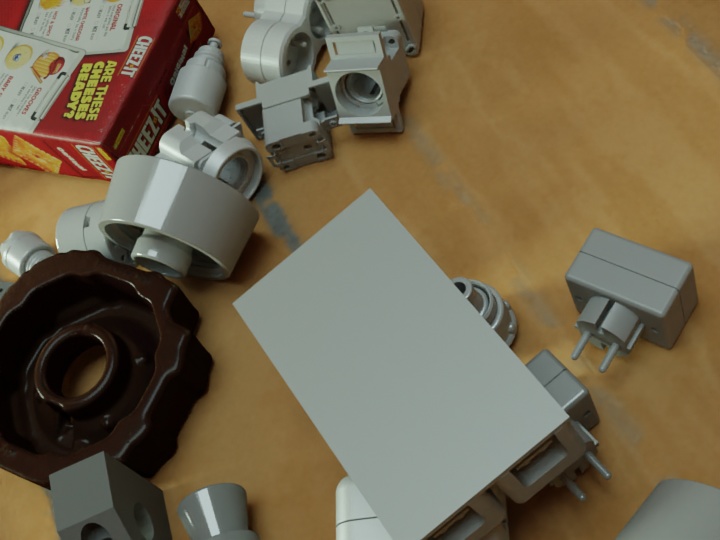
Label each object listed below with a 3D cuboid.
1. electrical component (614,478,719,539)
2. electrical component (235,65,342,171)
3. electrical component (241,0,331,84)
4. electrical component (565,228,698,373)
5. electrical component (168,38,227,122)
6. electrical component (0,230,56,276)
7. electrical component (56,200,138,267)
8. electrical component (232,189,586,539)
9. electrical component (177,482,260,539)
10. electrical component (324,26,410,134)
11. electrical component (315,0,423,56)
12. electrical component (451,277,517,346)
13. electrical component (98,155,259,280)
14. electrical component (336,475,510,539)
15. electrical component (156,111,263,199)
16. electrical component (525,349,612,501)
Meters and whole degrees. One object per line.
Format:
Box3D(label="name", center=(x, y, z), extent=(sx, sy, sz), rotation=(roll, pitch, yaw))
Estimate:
Box3D(label="electrical component", center=(0.182, 0.147, 0.532), extent=(0.108, 0.108, 0.060), rotation=(26, 67, 32))
Box3D(label="electrical component", center=(-0.048, -0.113, 0.814), extent=(0.081, 0.042, 0.063), rotation=(-15, 58, 14))
Box3D(label="electrical component", center=(-0.061, -0.210, 0.869), extent=(0.074, 0.052, 0.138), rotation=(15, 68, 28))
Box3D(label="electrical component", center=(0.155, 0.026, 0.647), extent=(0.066, 0.047, 0.076), rotation=(24, 73, 31))
Box3D(label="electrical component", center=(-0.127, -0.153, 0.870), extent=(0.040, 0.040, 0.078), rotation=(2, 62, 23))
Box3D(label="electrical component", center=(-0.251, -0.005, 0.836), extent=(0.061, 0.035, 0.035), rotation=(31, 76, 30))
Box3D(label="electrical component", center=(-0.196, -0.026, 0.815), extent=(0.047, 0.055, 0.055), rotation=(-6, 59, 23))
Box3D(label="electrical component", center=(0.025, 0.058, 0.599), extent=(0.105, 0.060, 0.186), rotation=(-40, 55, 2))
Box3D(label="electrical component", center=(-0.085, 0.166, 0.663), extent=(0.045, 0.045, 0.055), rotation=(-27, 55, 5))
Box3D(label="electrical component", center=(0.008, -0.143, 0.793), extent=(0.042, 0.081, 0.063), rotation=(3, 40, 23))
Box3D(label="electrical component", center=(0.006, -0.213, 0.817), extent=(0.062, 0.096, 0.061), rotation=(-5, 58, 19))
Box3D(label="electrical component", center=(0.069, 0.026, 0.672), extent=(0.048, 0.062, 0.048), rotation=(-10, 58, 17))
Box3D(label="electrical component", center=(-0.132, -0.029, 0.761), extent=(0.108, 0.108, 0.060), rotation=(11, 72, 27))
Box3D(label="electrical component", center=(0.036, 0.143, 0.622), extent=(0.095, 0.053, 0.059), rotation=(-11, 58, 16))
Box3D(label="electrical component", center=(-0.111, -0.079, 0.808), extent=(0.057, 0.058, 0.078), rotation=(31, 55, 30))
Box3D(label="electrical component", center=(0.112, 0.099, 0.622), extent=(0.066, 0.047, 0.076), rotation=(-40, 55, -4))
